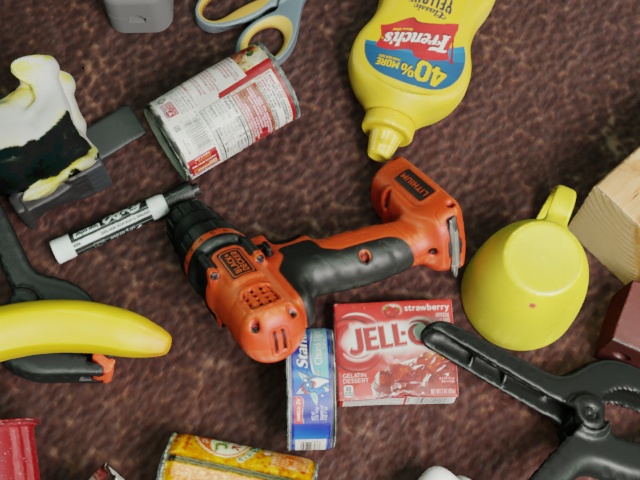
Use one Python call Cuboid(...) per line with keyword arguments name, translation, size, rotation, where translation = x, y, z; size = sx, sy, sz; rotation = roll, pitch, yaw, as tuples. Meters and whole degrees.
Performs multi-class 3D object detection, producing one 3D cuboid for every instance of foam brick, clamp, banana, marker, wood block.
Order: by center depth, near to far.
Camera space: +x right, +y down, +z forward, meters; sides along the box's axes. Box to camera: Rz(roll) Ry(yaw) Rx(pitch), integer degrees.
Cuboid(name="banana", translation=(-0.205, 0.076, 0.736), size=(0.197, 0.037, 0.069), rotation=(-17, 76, -17))
Cuboid(name="clamp", translation=(0.174, 0.120, 0.745), size=(0.209, 0.036, 0.164), rotation=(-6, 58, -20))
Cuboid(name="foam brick", translation=(0.247, 0.072, 0.775), size=(0.078, 0.053, 0.051), rotation=(23, 73, 8))
Cuboid(name="clamp", translation=(-0.219, 0.042, 0.786), size=(0.171, 0.039, 0.120), rotation=(26, 70, -2))
Cuboid(name="wood block", translation=(0.297, -0.057, 0.799), size=(0.206, 0.091, 0.090), rotation=(-41, 76, -13))
Cuboid(name="marker", translation=(-0.148, -0.015, 0.818), size=(0.121, 0.020, 0.020), rotation=(-25, 73, -8))

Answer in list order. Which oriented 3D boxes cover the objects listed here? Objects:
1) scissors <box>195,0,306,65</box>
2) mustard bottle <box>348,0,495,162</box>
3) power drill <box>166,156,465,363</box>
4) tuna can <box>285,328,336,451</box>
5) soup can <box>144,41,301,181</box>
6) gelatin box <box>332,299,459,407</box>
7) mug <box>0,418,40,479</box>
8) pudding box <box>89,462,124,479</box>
Cuboid(name="scissors", translation=(-0.003, -0.202, 0.885), size=(0.201, 0.016, 0.096), rotation=(-20, 74, -7))
Cuboid(name="mustard bottle", translation=(0.075, -0.149, 0.845), size=(0.096, 0.058, 0.191), rotation=(19, 73, 1))
Cuboid(name="power drill", translation=(-0.005, 0.001, 0.771), size=(0.187, 0.057, 0.185), rotation=(-22, 38, -16))
Cuboid(name="tuna can", translation=(-0.007, 0.104, 0.744), size=(0.033, 0.086, 0.086), rotation=(-1, 71, -2))
Cuboid(name="soup can", translation=(-0.075, -0.098, 0.821), size=(0.102, 0.068, 0.068), rotation=(-32, 75, -10))
Cuboid(name="gelatin box", translation=(0.054, 0.082, 0.781), size=(0.089, 0.030, 0.073), rotation=(-2, 71, -1))
Cuboid(name="mug", translation=(-0.239, 0.169, 0.711), size=(0.117, 0.093, 0.081), rotation=(3, 71, -46))
Cuboid(name="pudding box", translation=(-0.132, 0.218, 0.704), size=(0.090, 0.039, 0.113), rotation=(-47, 113, -15))
